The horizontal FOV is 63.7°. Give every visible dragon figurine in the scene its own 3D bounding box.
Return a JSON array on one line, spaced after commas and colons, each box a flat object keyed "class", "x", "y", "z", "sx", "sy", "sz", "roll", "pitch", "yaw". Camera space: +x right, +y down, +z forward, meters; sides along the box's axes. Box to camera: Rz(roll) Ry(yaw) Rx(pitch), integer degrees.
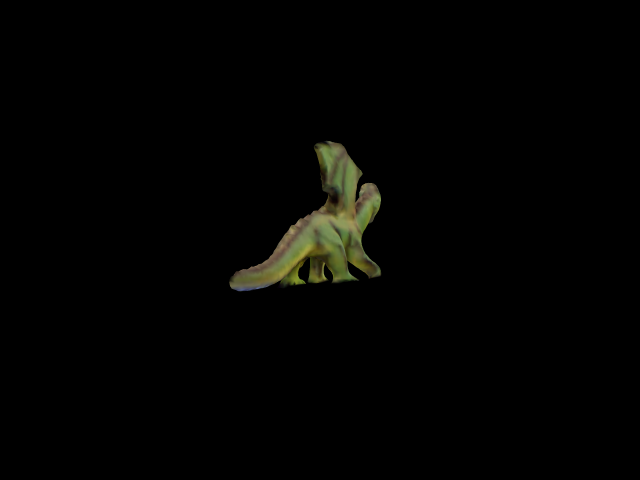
[{"class": "dragon figurine", "x": 0.003, "y": -0.043, "z": 0.850, "sx": 0.122, "sy": 0.243, "sz": 0.410, "roll": -3, "pitch": -3, "yaw": 32}]
